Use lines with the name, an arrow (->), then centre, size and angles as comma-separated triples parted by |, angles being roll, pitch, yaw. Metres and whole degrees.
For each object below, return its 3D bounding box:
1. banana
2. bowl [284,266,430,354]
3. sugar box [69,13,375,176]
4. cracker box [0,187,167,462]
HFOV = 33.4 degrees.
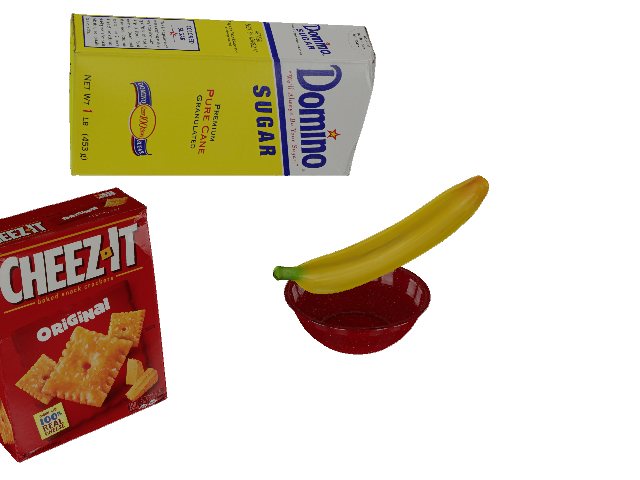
banana -> 0.059, 0.003, 0.922 | 0.198, 0.037, 0.069 | -26, -16, 9
bowl -> 0.040, 0.079, 1.186 | 0.162, 0.055, 0.162 | 1, 27, 0
sugar box -> -0.061, -0.084, 0.642 | 0.176, 0.048, 0.093 | 0, -44, -13
cracker box -> -0.234, 0.077, 0.995 | 0.163, 0.214, 0.072 | -19, 30, -33
